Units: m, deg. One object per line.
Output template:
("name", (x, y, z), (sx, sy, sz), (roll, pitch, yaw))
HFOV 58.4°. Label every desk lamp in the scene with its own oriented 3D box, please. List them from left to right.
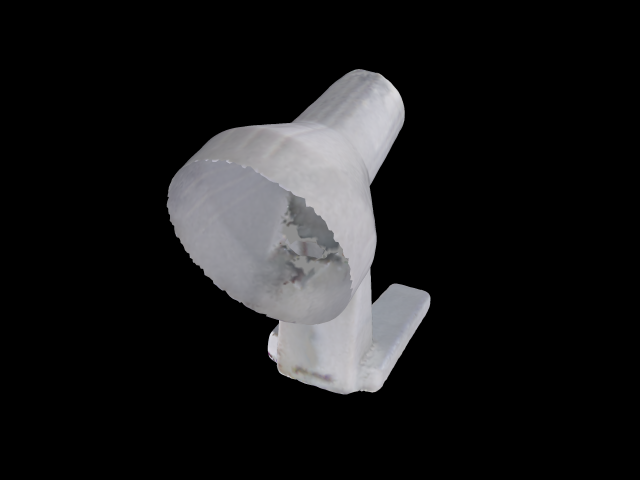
("desk lamp", (0.004, 0.001, 0.400), (0.117, 0.214, 0.204), (14, 32, 24))
